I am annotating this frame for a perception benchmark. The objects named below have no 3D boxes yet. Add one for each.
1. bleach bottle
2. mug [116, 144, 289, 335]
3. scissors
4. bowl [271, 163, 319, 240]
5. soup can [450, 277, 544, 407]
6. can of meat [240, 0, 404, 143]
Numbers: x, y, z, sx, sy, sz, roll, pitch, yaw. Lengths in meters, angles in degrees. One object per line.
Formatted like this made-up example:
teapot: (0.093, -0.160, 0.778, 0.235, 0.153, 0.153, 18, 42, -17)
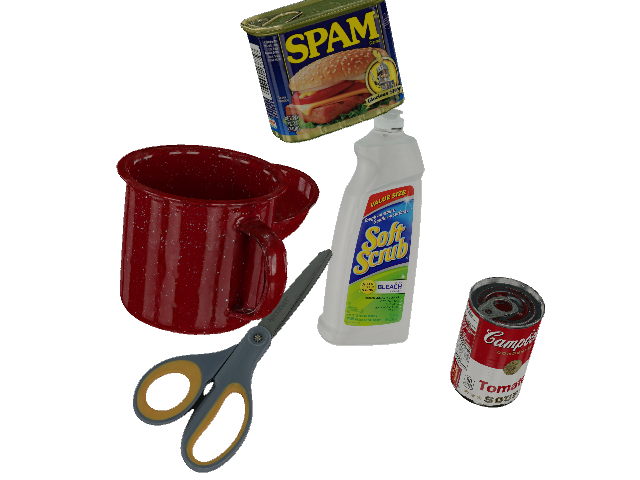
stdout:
bleach bottle: (0.055, -0.015, 1.140, 0.102, 0.251, 0.068, -1, 18, -13)
mug: (-0.060, 0.004, 0.586, 0.117, 0.081, 0.093, 27, 28, 38)
scissors: (-0.068, 0.074, 0.793, 0.096, 0.201, 0.016, 19, -30, 6)
bowl: (-0.083, -0.038, 1.328, 0.162, 0.055, 0.162, 0, 31, 0)
soup can: (0.159, 0.094, 0.974, 0.068, 0.102, 0.068, 5, 36, -4)
can of meat: (0.004, -0.124, 0.748, 0.102, 0.084, 0.057, -20, 23, -15)
